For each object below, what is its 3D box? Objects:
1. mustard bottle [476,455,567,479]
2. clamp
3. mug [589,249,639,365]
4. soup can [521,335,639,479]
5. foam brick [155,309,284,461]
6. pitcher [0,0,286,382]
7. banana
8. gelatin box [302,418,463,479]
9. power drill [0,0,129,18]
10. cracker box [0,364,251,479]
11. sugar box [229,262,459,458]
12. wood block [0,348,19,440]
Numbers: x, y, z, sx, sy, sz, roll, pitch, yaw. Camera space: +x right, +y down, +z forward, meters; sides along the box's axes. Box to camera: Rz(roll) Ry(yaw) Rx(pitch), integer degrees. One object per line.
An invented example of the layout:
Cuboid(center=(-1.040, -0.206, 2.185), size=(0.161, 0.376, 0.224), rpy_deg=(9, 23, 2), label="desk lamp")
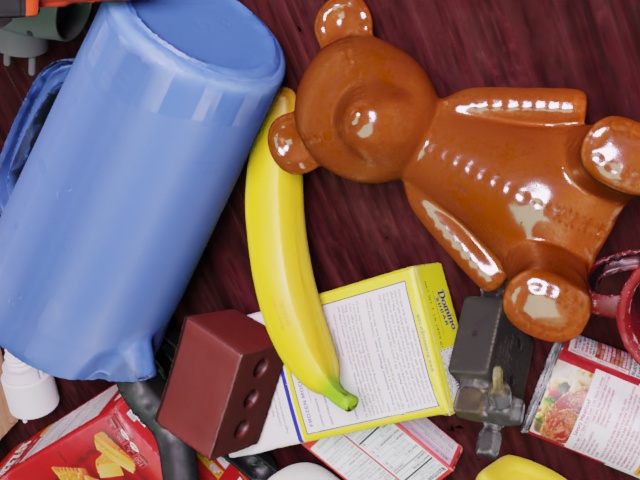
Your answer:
Cuboid(center=(0.141, 0.246, 0.740), size=(0.096, 0.058, 0.192), rpy_deg=(32, 133, 36), label="mustard bottle")
Cuboid(center=(-0.101, 0.127, 0.750), size=(0.039, 0.120, 0.171), rpy_deg=(-33, 94, 23), label="clamp")
Cuboid(center=(0.198, 0.023, 0.566), size=(0.117, 0.081, 0.093), rpy_deg=(-4, 118, 27), label="mug")
Cuboid(center=(0.179, 0.102, 0.633), size=(0.102, 0.068, 0.068), rpy_deg=(21, 126, 11), label="soup can")
Cuboid(center=(-0.062, 0.091, 0.685), size=(0.051, 0.052, 0.078), rpy_deg=(27, 109, 30), label="foam brick")
Cuboid(center=(-0.124, -0.043, 0.657), size=(0.149, 0.145, 0.243), rpy_deg=(23, 125, -13), label="pitcher")
Cuboid(center=(-0.016, 0.009, 0.654), size=(0.070, 0.037, 0.198), rpy_deg=(-19, 82, 46), label="banana")
Cuboid(center=(0.043, 0.143, 0.747), size=(0.089, 0.030, 0.073), rpy_deg=(39, 126, -2), label="gelatin box")
Cuboid(center=(-0.201, -0.164, 0.555), size=(0.188, 0.184, 0.057), rpy_deg=(44, 133, 46), label="power drill")
Cuboid(center=(-0.153, 0.209, 0.853), size=(0.214, 0.072, 0.164), rpy_deg=(-33, 102, 37), label="cracker box")
Cuboid(center=(0.007, 0.081, 0.697), size=(0.177, 0.048, 0.093), rpy_deg=(-18, 83, 35), label="sugar box")
Cuboid(center=(-0.317, 0.078, 0.837), size=(0.090, 0.090, 0.206), rpy_deg=(7, 122, 20), label="wood block")
